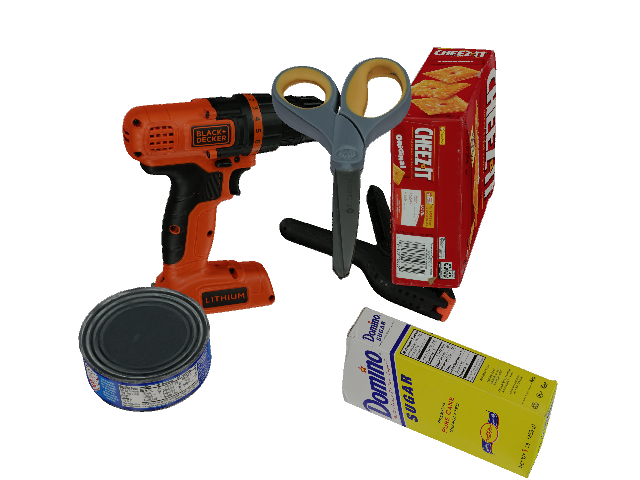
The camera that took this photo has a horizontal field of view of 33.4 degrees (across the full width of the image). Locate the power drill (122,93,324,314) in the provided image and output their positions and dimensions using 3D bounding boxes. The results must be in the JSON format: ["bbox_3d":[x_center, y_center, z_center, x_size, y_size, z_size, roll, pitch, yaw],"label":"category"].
[{"bbox_3d":[-0.077,-0.034,0.924,0.184,0.188,0.057,-7,20,-21],"label":"power drill"}]

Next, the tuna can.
[{"bbox_3d":[-0.116,0.072,0.711,0.086,0.034,0.086,0,42,0],"label":"tuna can"}]

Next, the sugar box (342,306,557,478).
[{"bbox_3d":[0.106,0.129,0.906,0.176,0.093,0.048,18,46,16],"label":"sugar box"}]

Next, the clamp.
[{"bbox_3d":[0.064,0.019,1.213,0.164,0.036,0.210,-17,50,-36],"label":"clamp"}]

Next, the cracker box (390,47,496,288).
[{"bbox_3d":[0.121,-0.075,1.010,0.072,0.164,0.213,5,27,16],"label":"cracker box"}]

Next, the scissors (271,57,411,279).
[{"bbox_3d":[-0.001,-0.052,0.621,0.096,0.016,0.201,11,42,15],"label":"scissors"}]
